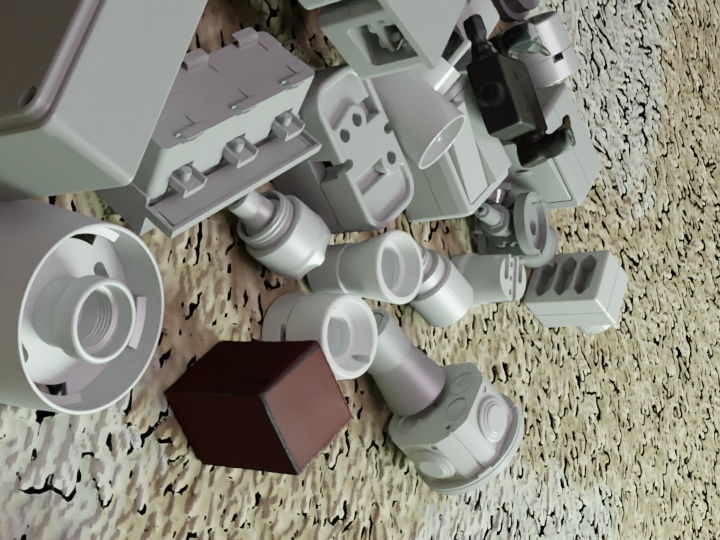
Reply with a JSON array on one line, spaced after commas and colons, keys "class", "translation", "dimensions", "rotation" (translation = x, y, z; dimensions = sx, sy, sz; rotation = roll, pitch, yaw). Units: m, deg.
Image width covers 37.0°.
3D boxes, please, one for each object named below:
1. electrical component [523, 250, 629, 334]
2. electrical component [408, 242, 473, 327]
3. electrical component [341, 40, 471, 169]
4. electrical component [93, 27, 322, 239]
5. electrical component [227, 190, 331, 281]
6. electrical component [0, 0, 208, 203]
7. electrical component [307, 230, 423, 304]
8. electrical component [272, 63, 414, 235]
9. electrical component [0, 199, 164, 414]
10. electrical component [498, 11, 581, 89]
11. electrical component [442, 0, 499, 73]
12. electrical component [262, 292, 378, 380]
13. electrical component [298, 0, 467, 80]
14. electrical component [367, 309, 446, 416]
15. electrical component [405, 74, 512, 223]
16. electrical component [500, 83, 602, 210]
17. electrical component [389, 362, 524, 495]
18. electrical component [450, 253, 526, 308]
[{"class": "electrical component", "translation": [0.182, 0.026, 0.864], "dimensions": [0.076, 0.066, 0.047], "rotation": [45, 54, -37]}, {"class": "electrical component", "translation": [0.044, 0.005, 0.727], "dimensions": [0.078, 0.040, 0.040], "rotation": [47, 53, -35]}, {"class": "electrical component", "translation": [0.035, -0.117, 0.666], "dimensions": [0.079, 0.077, 0.043], "rotation": [-49, 167, 8]}, {"class": "electrical component", "translation": [-0.081, -0.076, 0.563], "dimensions": [0.079, 0.063, 0.121], "rotation": [41, 44, 12]}, {"class": "electrical component", "translation": [-0.050, -0.025, 0.619], "dimensions": [0.062, 0.043, 0.043], "rotation": [40, 58, -38]}, {"class": "electrical component", "translation": [-0.135, -0.091, 0.477], "dimensions": [0.056, 0.109, 0.108], "rotation": [40, 58, -43]}, {"class": "electrical component", "translation": [0.000, 0.000, 0.657], "dimensions": [0.044, 0.065, 0.044], "rotation": [6, 82, -48]}, {"class": "electrical component", "translation": [-0.017, -0.071, 0.649], "dimensions": [0.053, 0.059, 0.095], "rotation": [-46, 121, -41]}, {"class": "electrical component", "translation": [-0.143, 0.018, 0.509], "dimensions": [0.099, 0.064, 0.099], "rotation": [-20, 114, -54]}, {"class": "electrical component", "translation": [0.139, -0.171, 0.844], "dimensions": [0.055, 0.055, 0.047], "rotation": [-41, 112, -43]}, {"class": "electrical component", "translation": [0.067, -0.176, 0.770], "dimensions": [0.081, 0.042, 0.063], "rotation": [57, 46, -30]}, {"class": "electrical component", "translation": [-0.023, 0.040, 0.641], "dimensions": [0.055, 0.047, 0.055], "rotation": [6, 82, -49]}, {"class": "electrical component", "translation": [0.023, -0.214, 0.621], "dimensions": [0.105, 0.060, 0.186], "rotation": [47, 54, -35]}, {"class": "electrical component", "translation": [0.020, 0.057, 0.695], "dimensions": [0.065, 0.044, 0.044], "rotation": [52, 51, -27]}, {"class": "electrical component", "translation": [0.055, -0.089, 0.732], "dimensions": [0.061, 0.061, 0.096], "rotation": [-46, 120, -41]}, {"class": "electrical component", "translation": [0.139, -0.085, 0.829], "dimensions": [0.096, 0.062, 0.061], "rotation": [58, 47, -28]}, {"class": "electrical component", "translation": [0.063, 0.103, 0.710], "dimensions": [0.051, 0.080, 0.080], "rotation": [50, 52, -27]}, {"class": "electrical component", "translation": [0.091, 0.007, 0.776], "dimensions": [0.040, 0.046, 0.040], "rotation": [6, 82, -49]}]
